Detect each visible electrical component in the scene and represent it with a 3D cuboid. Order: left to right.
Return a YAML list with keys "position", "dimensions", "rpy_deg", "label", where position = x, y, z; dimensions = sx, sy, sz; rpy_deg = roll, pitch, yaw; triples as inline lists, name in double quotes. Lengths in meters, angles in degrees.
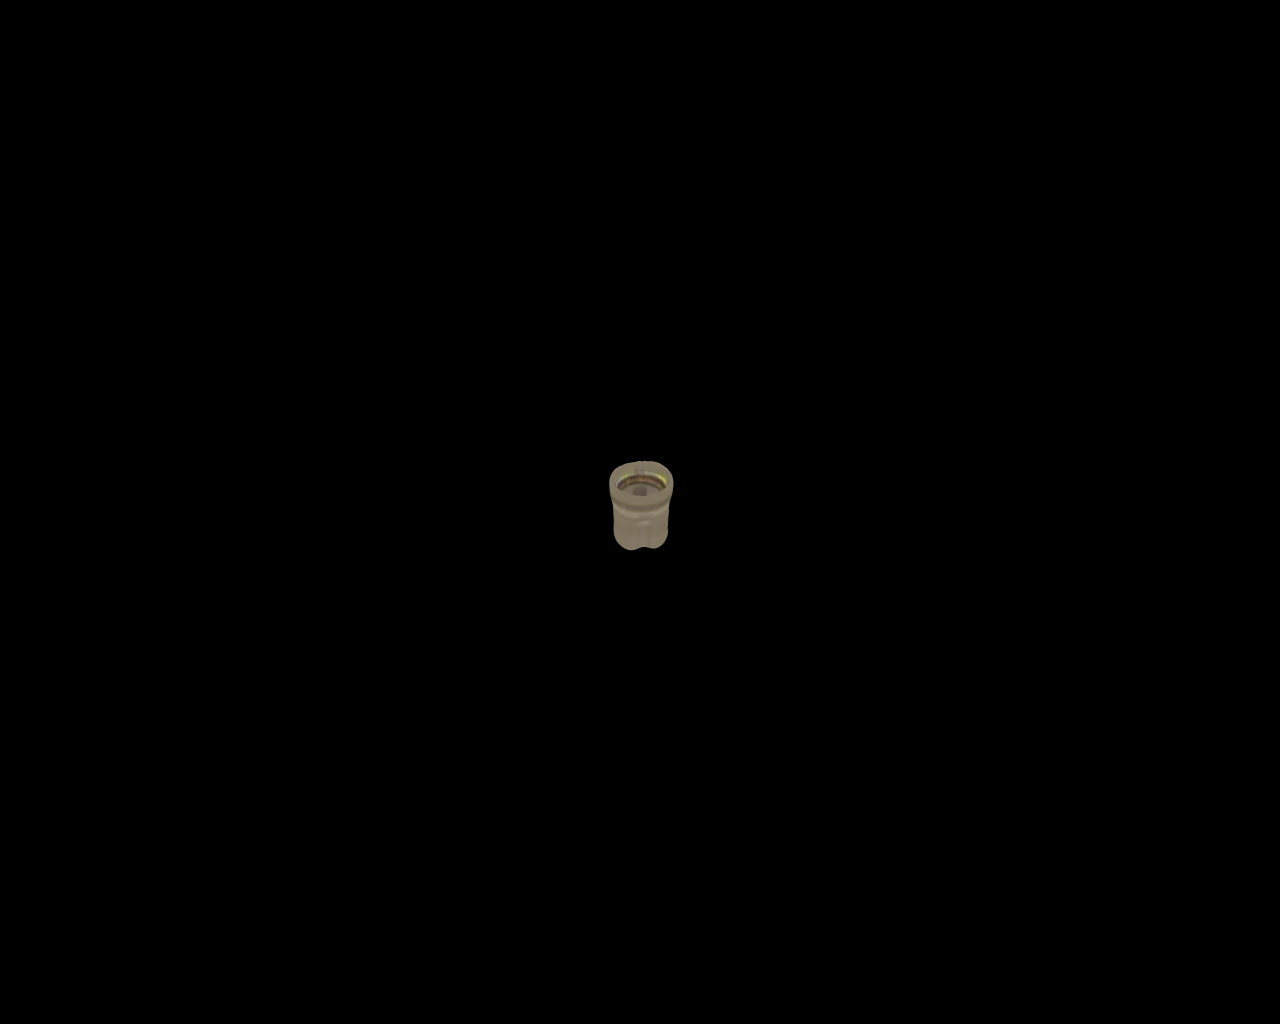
- position: [0.001, -0.003, 0.650]
  dimensions: [0.040, 0.046, 0.040]
  rpy_deg: [0, 35, 0]
  label: "electrical component"
